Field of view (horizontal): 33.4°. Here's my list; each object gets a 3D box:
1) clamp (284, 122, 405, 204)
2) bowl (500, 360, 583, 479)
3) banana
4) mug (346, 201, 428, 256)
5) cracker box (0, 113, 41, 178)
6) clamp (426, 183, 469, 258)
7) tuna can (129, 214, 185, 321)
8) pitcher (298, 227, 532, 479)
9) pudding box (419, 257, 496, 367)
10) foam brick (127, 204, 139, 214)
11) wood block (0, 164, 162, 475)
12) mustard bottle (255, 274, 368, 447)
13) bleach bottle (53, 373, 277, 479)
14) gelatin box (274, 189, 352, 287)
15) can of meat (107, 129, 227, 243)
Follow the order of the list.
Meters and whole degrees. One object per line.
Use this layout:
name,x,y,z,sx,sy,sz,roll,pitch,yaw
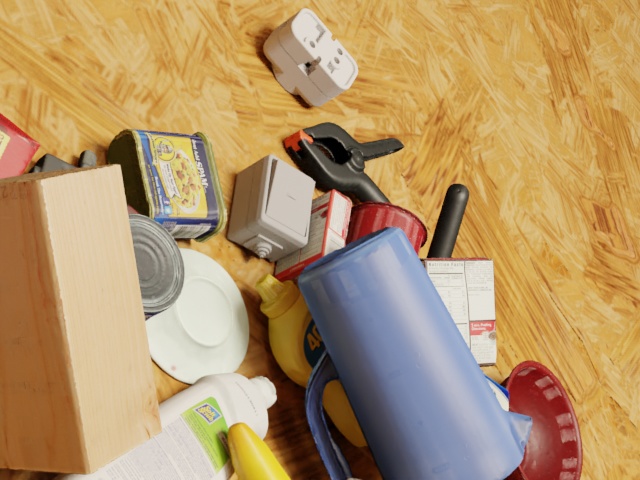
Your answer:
clamp,0.036,-0.073,1.178,0.171,0.039,0.120,11,57,-38
bowl,0.233,0.221,1.208,0.161,0.055,0.162,25,55,-42
banana,-0.010,0.228,0.895,0.197,0.037,0.069,38,41,-25
mug,0.049,0.014,1.114,0.117,0.093,0.081,26,56,-13
cracker box,-0.321,-0.037,0.761,0.164,0.072,0.213,41,46,-24
clamp,0.118,0.052,1.144,0.036,0.164,0.209,16,54,13
tuna can,-0.151,0.023,0.854,0.086,0.034,0.086,22,56,-37
pitcher,0.067,0.121,0.969,0.149,0.145,0.243,-29,94,-45
pudding box,0.133,0.074,1.081,0.089,0.039,0.113,1,84,-30
foam brick,-0.174,0.019,0.900,0.051,0.053,0.078,42,46,-24
wood block,-0.190,0.054,0.777,0.090,0.090,0.206,-23,108,-61
mustard bottle,0.006,0.105,1.037,0.191,0.058,0.096,48,51,-17
bleach bottle,-0.113,0.183,0.870,0.250,0.068,0.102,-30,93,-52
gelatin box,-0.007,0.001,1.067,0.030,0.073,0.089,34,48,-31
can of meat,-0.140,-0.050,0.968,0.083,0.058,0.102,0,70,-44
